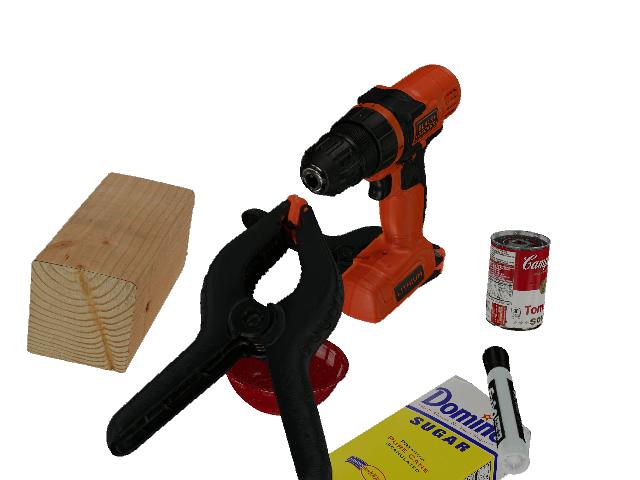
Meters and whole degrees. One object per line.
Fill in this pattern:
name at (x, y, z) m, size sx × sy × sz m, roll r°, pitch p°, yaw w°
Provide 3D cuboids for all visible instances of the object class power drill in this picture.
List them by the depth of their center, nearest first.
power drill at (0.046, -0.029, 0.845) m, size 0.057 × 0.188 × 0.184 m, roll 26°, pitch 42°, yaw 28°

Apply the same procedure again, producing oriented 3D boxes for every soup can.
soup can at (0.228, 0.046, 1.240) m, size 0.068 × 0.102 × 0.068 m, roll 1°, pitch 17°, yaw -1°

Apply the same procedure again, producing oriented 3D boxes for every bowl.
bowl at (-0.047, 0.170, 1.322) m, size 0.162 × 0.055 × 0.162 m, roll 3°, pitch 22°, yaw -2°

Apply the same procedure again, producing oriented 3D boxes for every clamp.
clamp at (-0.025, 0.057, 0.569) m, size 0.120 × 0.171 × 0.039 m, roll 22°, pitch -22°, yaw 13°
clamp at (0.022, 0.032, 1.074) m, size 0.210 × 0.164 × 0.036 m, roll 2°, pitch -44°, yaw -2°

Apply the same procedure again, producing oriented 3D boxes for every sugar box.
sugar box at (0.082, 0.188, 0.894) m, size 0.176 × 0.048 × 0.093 m, roll -29°, pitch 45°, yaw -26°

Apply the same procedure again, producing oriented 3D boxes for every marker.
marker at (0.123, 0.110, 0.717) m, size 0.020 × 0.020 × 0.121 m, roll 0°, pitch 29°, yaw 3°

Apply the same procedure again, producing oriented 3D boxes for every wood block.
wood block at (-0.185, 0.022, 0.974) m, size 0.090 × 0.091 × 0.206 m, roll 12°, pitch 25°, yaw 2°
